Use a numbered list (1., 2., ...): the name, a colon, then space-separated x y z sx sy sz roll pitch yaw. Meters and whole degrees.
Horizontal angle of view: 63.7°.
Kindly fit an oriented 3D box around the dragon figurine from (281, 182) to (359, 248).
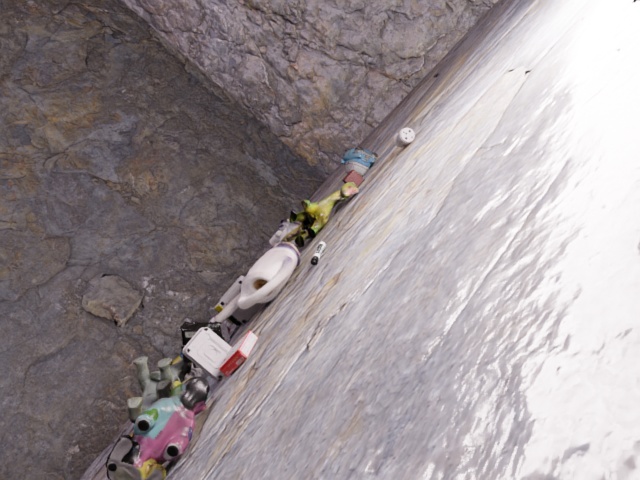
1. dragon figurine: 0.005 -0.090 1.788 0.246 0.122 0.404 -32 -2 -34

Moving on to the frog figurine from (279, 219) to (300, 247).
1. frog figurine: -0.120 0.011 2.027 0.135 0.122 0.162 -29 56 54

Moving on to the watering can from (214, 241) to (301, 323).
1. watering can: -0.178 0.126 1.510 0.342 0.103 0.229 -34 14 41
